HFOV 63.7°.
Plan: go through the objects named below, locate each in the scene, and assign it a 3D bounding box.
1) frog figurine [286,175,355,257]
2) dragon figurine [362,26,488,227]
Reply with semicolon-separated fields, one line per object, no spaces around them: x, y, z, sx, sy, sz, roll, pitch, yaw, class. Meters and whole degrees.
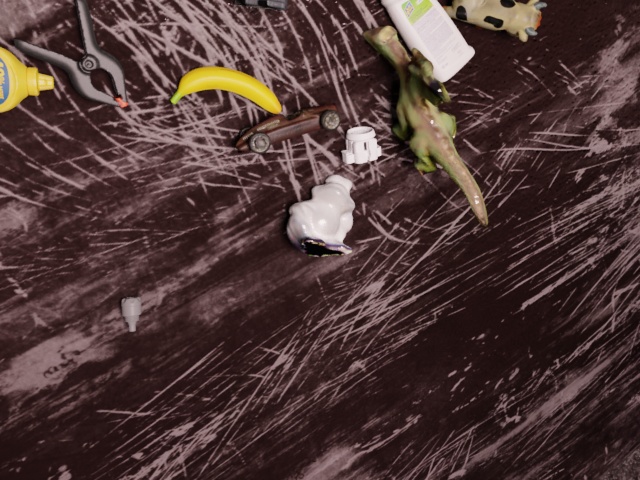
0.003;-0.051;1.023;0.137;0.121;0.162;10;69;-19;frog figurine
0.196;-0.224;0.923;0.122;0.416;0.240;-32;159;7;dragon figurine
